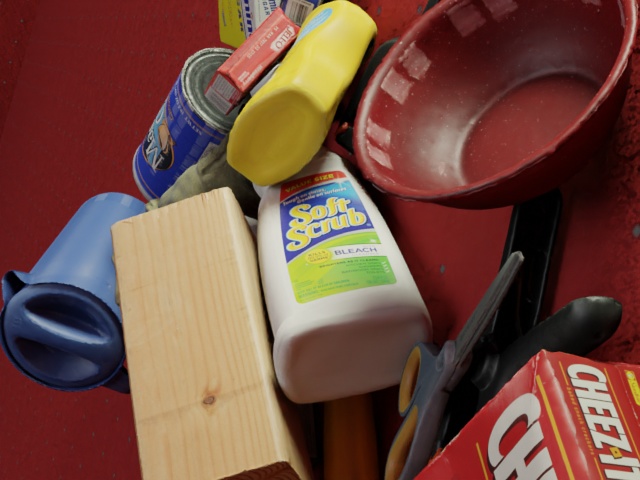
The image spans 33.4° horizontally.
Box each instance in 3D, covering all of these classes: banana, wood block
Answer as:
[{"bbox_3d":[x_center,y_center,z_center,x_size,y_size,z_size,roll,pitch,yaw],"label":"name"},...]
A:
[{"bbox_3d":[0.021,0.162,0.670,0.070,0.037,0.198,94,176,-50],"label":"banana"},{"bbox_3d":[-0.072,0.080,0.705,0.090,0.091,0.206,66,-172,-54],"label":"wood block"}]

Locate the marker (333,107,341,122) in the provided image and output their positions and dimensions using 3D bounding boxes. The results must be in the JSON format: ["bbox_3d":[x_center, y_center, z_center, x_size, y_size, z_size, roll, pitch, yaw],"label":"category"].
[{"bbox_3d":[0.000,-0.143,0.895,0.020,0.020,0.121,-55,33,42],"label":"marker"}]

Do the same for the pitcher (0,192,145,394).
[{"bbox_3d":[-0.242,0.053,1.173,0.242,0.145,0.149,-79,-8,-61],"label":"pitcher"}]

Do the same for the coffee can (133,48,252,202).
[{"bbox_3d":[-0.108,-0.098,1.012,0.141,0.102,0.103,-49,37,48],"label":"coffee can"}]

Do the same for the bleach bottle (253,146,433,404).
[{"bbox_3d":[-0.005,0.001,0.740,0.251,0.102,0.068,-113,16,-53],"label":"bleach bottle"}]

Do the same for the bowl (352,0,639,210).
[{"bbox_3d":[0.098,-0.071,0.554,0.162,0.055,0.162,-26,41,25],"label":"bowl"}]

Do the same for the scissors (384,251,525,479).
[{"bbox_3d":[0.069,0.056,0.574,0.096,0.016,0.202,-84,9,-53],"label":"scissors"}]

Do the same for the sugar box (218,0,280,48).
[{"bbox_3d":[-0.061,-0.225,0.998,0.176,0.048,0.093,-133,39,-71],"label":"sugar box"}]

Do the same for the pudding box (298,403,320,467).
[{"bbox_3d":[-0.038,0.135,0.830,0.090,0.039,0.113,-47,41,47],"label":"pudding box"}]

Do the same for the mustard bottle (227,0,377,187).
[{"bbox_3d":[-0.002,-0.125,0.788,0.096,0.058,0.191,-48,11,41],"label":"mustard bottle"}]

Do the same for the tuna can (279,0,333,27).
[{"bbox_3d":[-0.004,-0.209,0.874,0.086,0.034,0.086,25,-92,-87],"label":"tuna can"}]

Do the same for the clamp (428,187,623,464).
[{"bbox_3d":[0.100,0.065,0.545,0.120,0.039,0.171,-94,18,-67],"label":"clamp"}]

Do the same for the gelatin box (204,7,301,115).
[{"bbox_3d":[-0.055,-0.143,0.869,0.073,0.030,0.089,-48,6,-13],"label":"gelatin box"}]

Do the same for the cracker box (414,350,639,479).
[{"bbox_3d":[0.087,0.179,0.487,0.214,0.072,0.164,-57,32,39],"label":"cracker box"}]

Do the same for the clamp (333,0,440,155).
[{"bbox_3d":[0.065,-0.094,0.707,0.210,0.036,0.164,140,137,-57],"label":"clamp"}]
